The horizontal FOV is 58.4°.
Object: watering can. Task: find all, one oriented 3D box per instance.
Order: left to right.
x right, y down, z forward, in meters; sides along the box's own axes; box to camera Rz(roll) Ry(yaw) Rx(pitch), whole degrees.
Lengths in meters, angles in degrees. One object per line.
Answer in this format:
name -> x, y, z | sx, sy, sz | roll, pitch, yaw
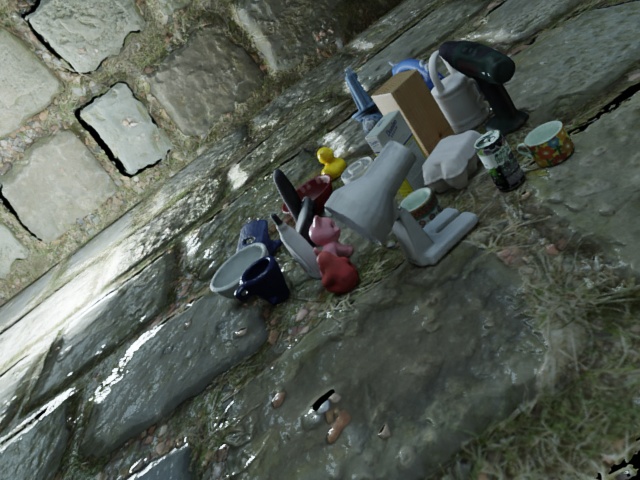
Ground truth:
watering can -> 0.307, -0.355, 1.360 | 0.172, 0.194, 0.101 | -22, 28, 31

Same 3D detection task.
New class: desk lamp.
desk lamp -> 0.138, -0.053, 1.016 | 0.203, 0.214, 0.117 | -42, 24, -10

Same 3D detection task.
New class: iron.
iron -> 0.292, -0.470, 1.663 | 0.119, 0.142, 0.257 | -42, 24, -11

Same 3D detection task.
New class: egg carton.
egg carton -> 0.283, -0.167, 1.204 | 0.107, 0.069, 0.150 | -8, 37, 49

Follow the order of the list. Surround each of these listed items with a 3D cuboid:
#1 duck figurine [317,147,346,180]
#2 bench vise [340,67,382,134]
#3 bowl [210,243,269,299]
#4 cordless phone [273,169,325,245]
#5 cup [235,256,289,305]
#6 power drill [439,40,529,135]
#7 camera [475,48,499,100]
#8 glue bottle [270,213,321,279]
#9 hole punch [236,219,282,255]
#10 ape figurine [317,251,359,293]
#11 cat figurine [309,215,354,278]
duck figurine -> 0.024, -0.228, 1.665 | 0.077, 0.086, 0.104 | -22, 28, 32
bench vise -> 0.141, -0.385, 1.619 | 0.121, 0.220, 0.207 | -35, 23, 6
bowl -> -0.178, 0.088, 1.382 | 0.167, 0.075, 0.167 | -31, 24, 16
cordless phone -> -0.065, -0.074, 1.380 | 0.094, 0.185, 0.147 | -32, 24, 13
cup -> -0.119, 0.105, 1.240 | 0.118, 0.095, 0.091 | -46, 25, -20
power drill -> 0.355, -0.335, 1.235 | 0.075, 0.209, 0.229 | -38, 23, -1
camera -> 0.392, -0.428, 1.493 | 0.136, 0.101, 0.143 | -8, 37, 49
glue bottle -> -0.052, 0.009, 1.222 | 0.037, 0.173, 0.078 | -45, 24, -17
hole punch -> -0.167, 0.010, 1.490 | 0.108, 0.091, 0.101 | -14, 32, 42
ape figurine -> 0.028, 0.057, 1.122 | 0.078, 0.092, 0.076 | -43, 24, -12
cat figurine -> 0.011, 0.004, 1.212 | 0.067, 0.118, 0.128 | -25, 26, 27
